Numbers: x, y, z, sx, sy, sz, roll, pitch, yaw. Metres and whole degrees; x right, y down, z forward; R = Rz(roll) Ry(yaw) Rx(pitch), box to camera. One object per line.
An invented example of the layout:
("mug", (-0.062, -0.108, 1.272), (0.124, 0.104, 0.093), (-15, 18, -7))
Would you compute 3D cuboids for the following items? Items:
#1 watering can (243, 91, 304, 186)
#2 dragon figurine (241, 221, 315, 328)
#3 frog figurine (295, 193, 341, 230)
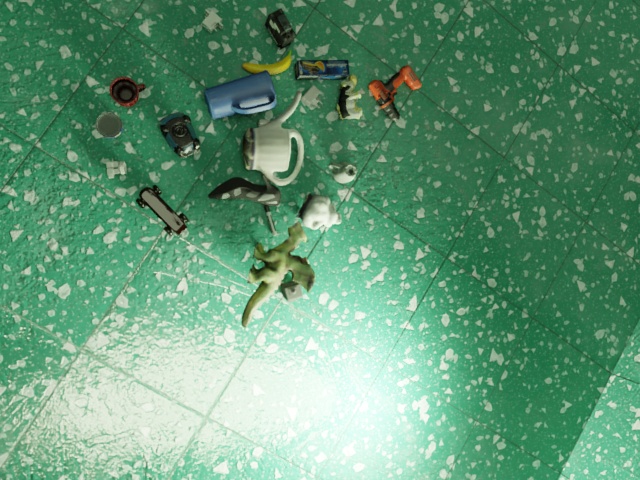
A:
("watering can", (-0.168, -0.372, 1.875), (0.224, 0.105, 0.345), (0, 99, -16))
("dragon figurine", (-0.134, 0.124, 1.841), (0.242, 0.120, 0.417), (10, 70, -7))
("frog figurine", (0.006, -0.097, 1.925), (0.159, 0.120, 0.140), (26, 65, -3))
